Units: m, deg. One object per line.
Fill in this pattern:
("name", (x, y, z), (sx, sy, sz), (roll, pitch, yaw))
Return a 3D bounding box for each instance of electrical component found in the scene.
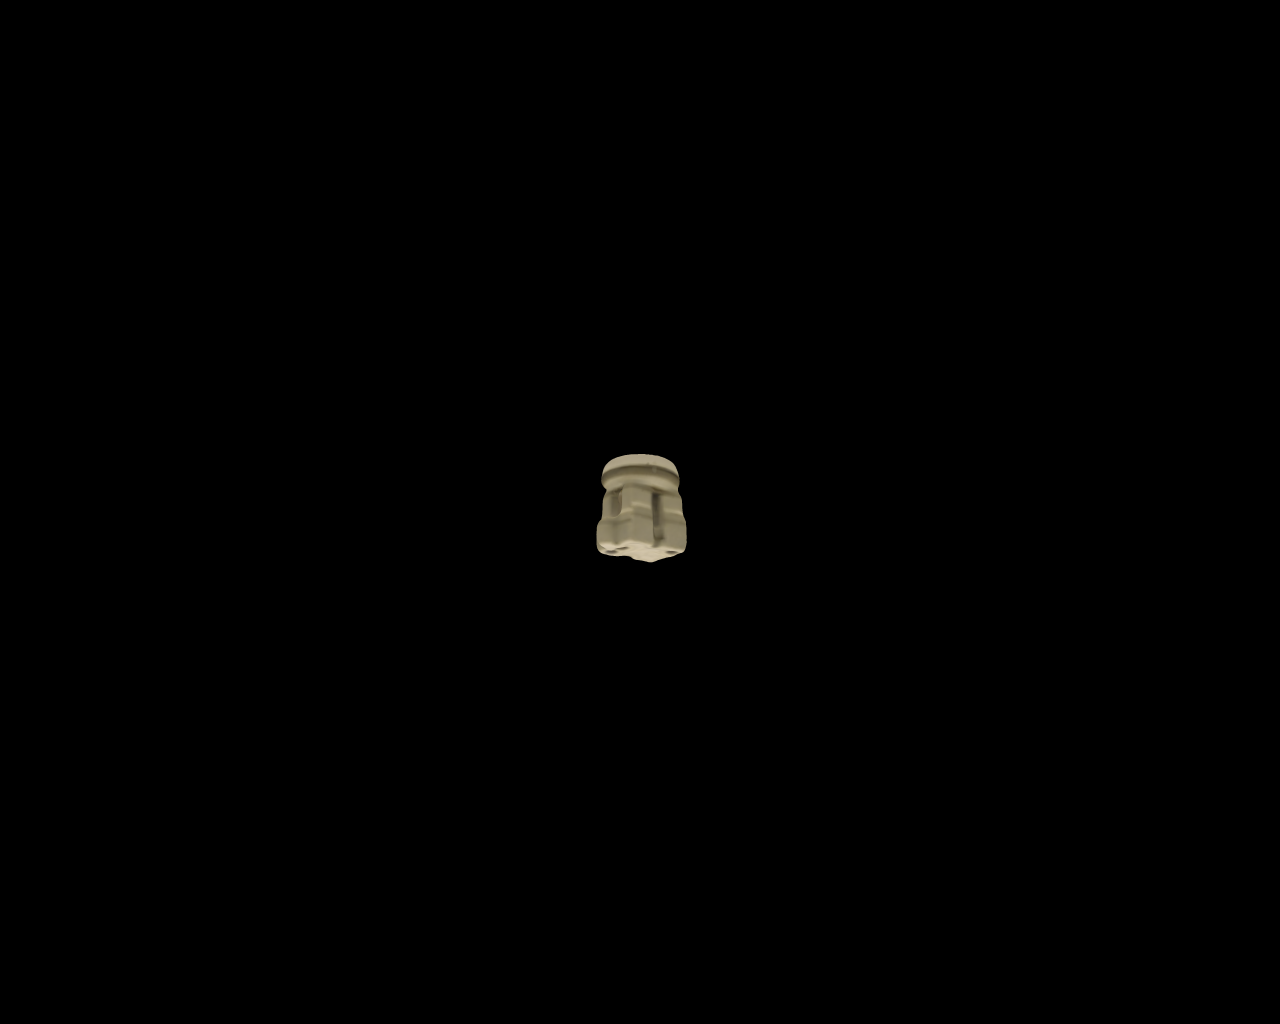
("electrical component", (0.001, -0.003, 0.650), (0.066, 0.055, 0.048), (13, -22, -36))
